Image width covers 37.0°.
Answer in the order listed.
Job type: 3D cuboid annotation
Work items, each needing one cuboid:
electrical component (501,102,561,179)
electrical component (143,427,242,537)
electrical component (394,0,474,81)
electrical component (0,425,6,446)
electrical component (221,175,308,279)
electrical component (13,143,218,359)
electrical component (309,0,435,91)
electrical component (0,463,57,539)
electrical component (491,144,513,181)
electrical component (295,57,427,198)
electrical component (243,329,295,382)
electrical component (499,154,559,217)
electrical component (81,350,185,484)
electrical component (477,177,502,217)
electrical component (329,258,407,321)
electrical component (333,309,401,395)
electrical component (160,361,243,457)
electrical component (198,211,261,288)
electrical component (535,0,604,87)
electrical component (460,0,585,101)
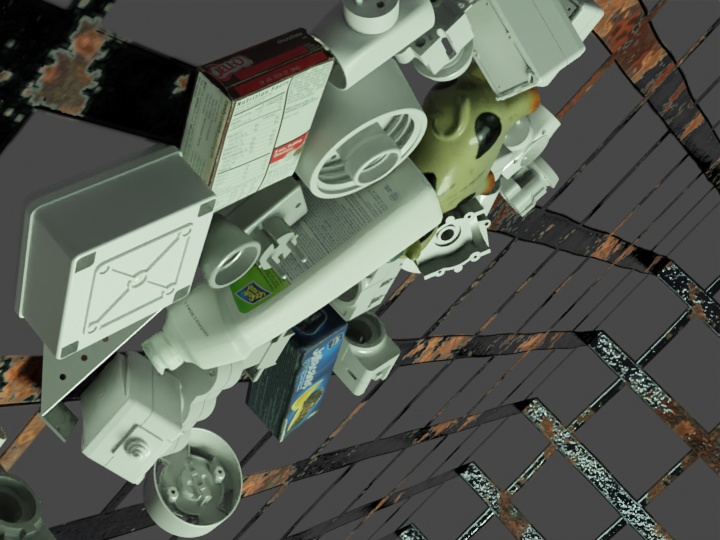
[{"bbox_3d":[0.155,-0.136,1.072,0.077,0.044,0.079,-46,162,9],"label":"electrical component"},{"bbox_3d":[-0.171,0.219,1.096,0.099,0.099,0.064,-25,161,-44],"label":"electrical component"},{"bbox_3d":[0.056,-0.170,0.791,0.066,0.048,0.055,-44,154,2],"label":"electrical component"},{"bbox_3d":[-0.282,0.130,0.745,0.077,0.043,0.079,-41,162,-7],"label":"electrical component"},{"bbox_3d":[-0.071,-0.026,0.789,0.083,0.075,0.047,-40,162,-10],"label":"electrical component"},{"bbox_3d":[-0.155,-0.012,0.676,0.109,0.056,0.108,-29,157,-37],"label":"electrical component"},{"bbox_3d":[0.007,-0.165,0.697,0.077,0.043,0.079,-38,161,-15],"label":"electrical component"},{"bbox_3d":[-0.262,0.227,0.774,0.060,0.186,0.105,-51,161,21],"label":"electrical component"},{"bbox_3d":[0.111,-0.117,1.017,0.066,0.047,0.076,-27,155,-41],"label":"electrical component"},{"bbox_3d":[-0.002,-0.096,0.776,0.108,0.060,0.108,-29,161,-11],"label":"electrical component"},{"bbox_3d":[-0.103,0.065,0.983,0.064,0.042,0.081,-18,148,-46],"label":"electrical component"},{"bbox_3d":[0.181,-0.100,1.188,0.057,0.058,0.078,-42,162,6],"label":"electrical component"},{"bbox_3d":[-0.181,0.115,0.843,0.061,0.061,0.096,-47,-156,12],"label":"electrical component"},{"bbox_3d":[0.104,-0.064,1.124,0.079,0.044,0.077,-32,159,-30],"label":"electrical component"},{"bbox_3d":[0.000,0.000,1.038,0.056,0.050,0.089,-27,155,-42],"label":"electrical component"},{"bbox_3d":[-0.007,0.075,1.124,0.050,0.089,0.055,-29,157,-37],"label":"electrical component"},{"bbox_3d":[-0.167,0.112,0.934,0.138,0.052,0.074,-51,160,23],"label":"electrical component"},{"bbox_3d":[-0.105,-0.025,0.738,0.044,0.065,0.044,-38,161,-15],"label":"electrical component"},{"bbox_3d":[0.153,-0.206,0.885,0.096,0.061,0.061,-52,160,25],"label":"electrical component"},{"bbox_3d":[0.117,-0.187,0.811,0.061,0.096,0.062,-36,-170,-22],"label":"electrical component"}]
